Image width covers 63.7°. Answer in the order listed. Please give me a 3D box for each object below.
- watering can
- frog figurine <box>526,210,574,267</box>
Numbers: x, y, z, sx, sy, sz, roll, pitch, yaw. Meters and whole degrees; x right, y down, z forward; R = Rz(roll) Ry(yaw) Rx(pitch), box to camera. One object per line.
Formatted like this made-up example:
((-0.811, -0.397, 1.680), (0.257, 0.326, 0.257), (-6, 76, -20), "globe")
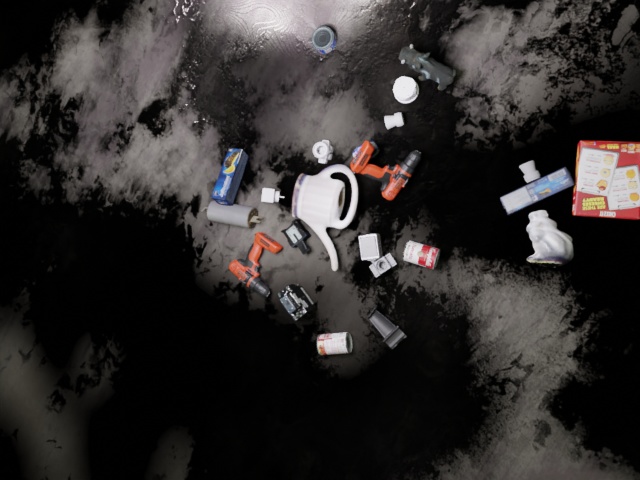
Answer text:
((0.005, -0.086, 1.711), (0.225, 0.104, 0.347), (13, 92, 20), "watering can")
((0.660, -0.008, 1.477), (0.137, 0.122, 0.161), (9, 81, -13), "frog figurine")
